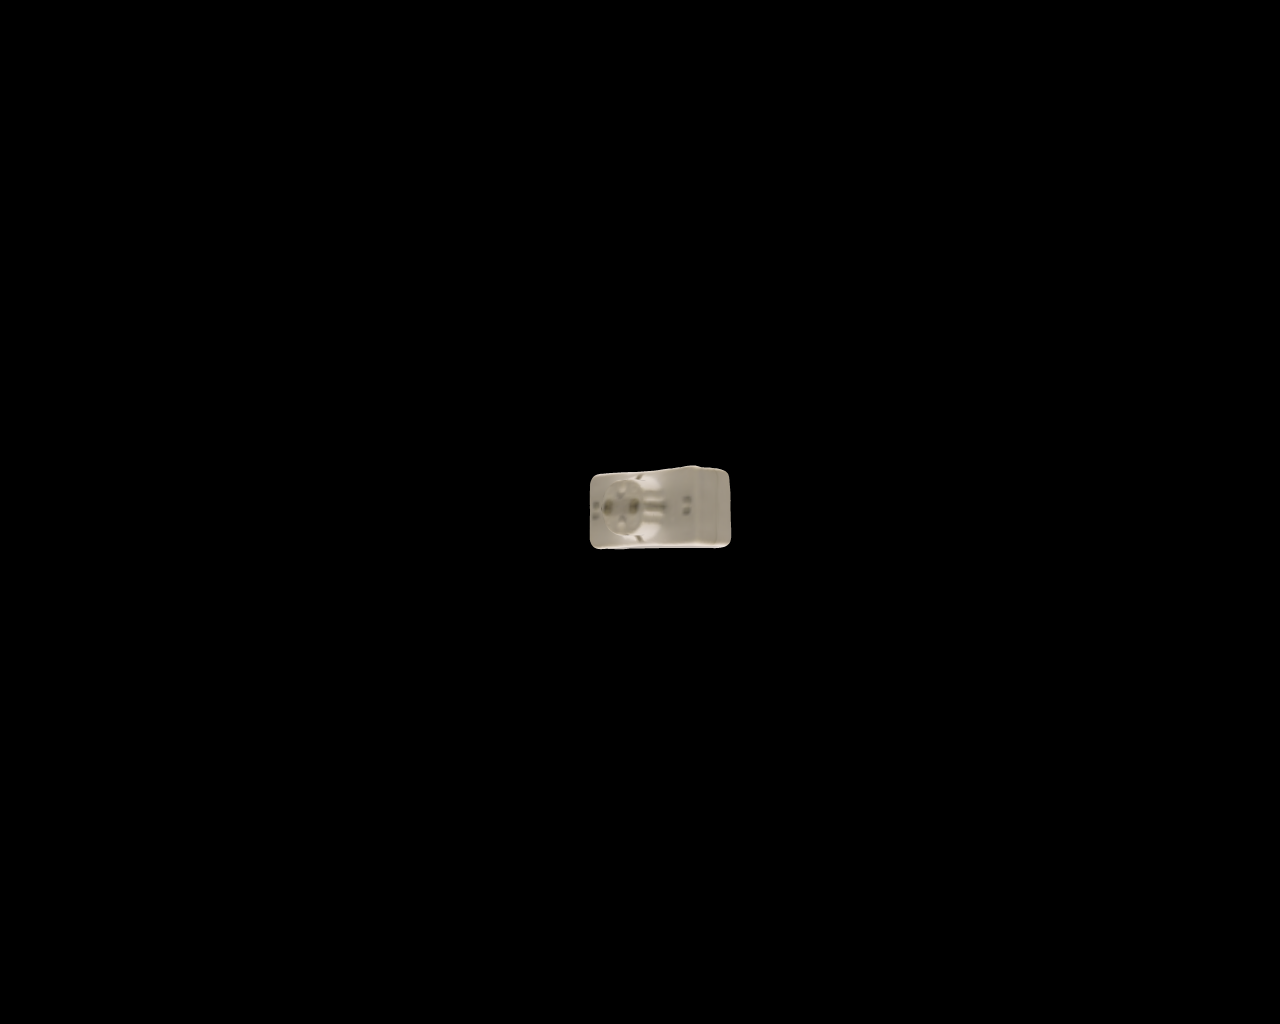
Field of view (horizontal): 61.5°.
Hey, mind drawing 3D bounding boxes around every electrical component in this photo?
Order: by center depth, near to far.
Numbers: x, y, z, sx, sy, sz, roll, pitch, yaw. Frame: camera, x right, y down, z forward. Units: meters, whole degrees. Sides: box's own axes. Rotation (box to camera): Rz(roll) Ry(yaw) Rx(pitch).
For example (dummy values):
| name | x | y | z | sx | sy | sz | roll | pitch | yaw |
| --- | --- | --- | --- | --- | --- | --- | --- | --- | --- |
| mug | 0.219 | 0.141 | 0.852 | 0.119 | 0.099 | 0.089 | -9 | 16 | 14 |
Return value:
| name | x | y | z | sx | sy | sz | roll | pitch | yaw |
| --- | --- | --- | --- | --- | --- | --- | --- | --- | --- |
| electrical component | 0.001 | -0.003 | 0.650 | 0.083 | 0.047 | 0.076 | -3 | -5 | 37 |
